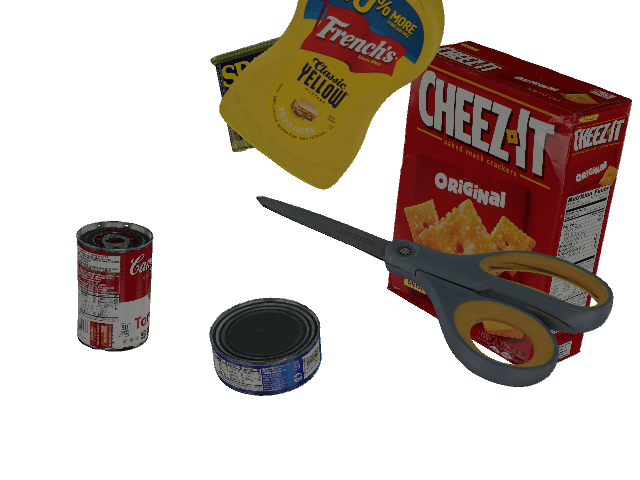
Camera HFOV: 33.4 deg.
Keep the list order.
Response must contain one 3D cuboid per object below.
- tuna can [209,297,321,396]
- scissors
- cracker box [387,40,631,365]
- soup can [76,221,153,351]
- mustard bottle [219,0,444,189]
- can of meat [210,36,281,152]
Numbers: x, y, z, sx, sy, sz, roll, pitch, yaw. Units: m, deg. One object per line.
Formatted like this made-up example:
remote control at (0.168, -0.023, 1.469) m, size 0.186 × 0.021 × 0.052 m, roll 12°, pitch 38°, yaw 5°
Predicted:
tuna can at (-0.042, 0.082, 0.829) m, size 0.086 × 0.034 × 0.086 m, roll -3°, pitch 31°, yaw 2°
scissors at (0.045, 0.023, 0.547) m, size 0.202 × 0.016 × 0.096 m, roll 11°, pitch 42°, yaw 16°
cracker box at (0.137, -0.028, 0.831) m, size 0.071 × 0.214 × 0.164 m, roll -17°, pitch 34°, yaw -36°
soup can at (-0.188, 0.042, 0.971) m, size 0.068 × 0.102 × 0.068 m, roll 5°, pitch 21°, yaw -2°
mustard bottle at (0.024, -0.132, 0.696) m, size 0.096 × 0.192 × 0.058 m, roll 37°, pitch 19°, yaw -6°
can of meat at (-0.039, -0.127, 0.923) m, size 0.102 × 0.084 × 0.057 m, roll -10°, pitch 3°, yaw 32°
